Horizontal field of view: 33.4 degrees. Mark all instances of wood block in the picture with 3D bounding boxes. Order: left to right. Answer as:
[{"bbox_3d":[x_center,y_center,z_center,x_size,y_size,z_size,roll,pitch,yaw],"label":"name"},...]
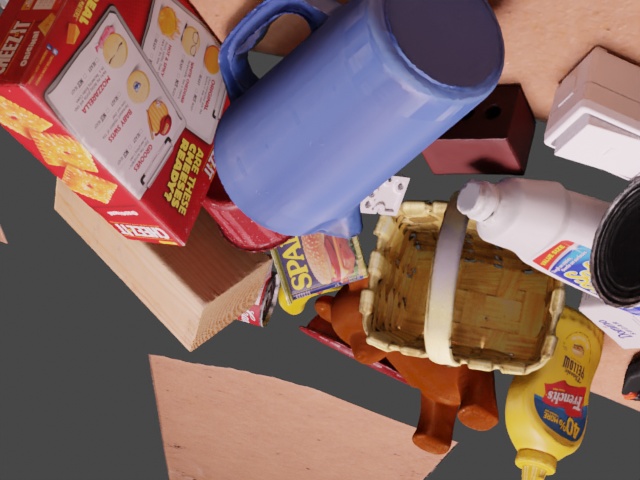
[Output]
[{"bbox_3d":[-0.155,-0.006,1.034,0.206,0.090,0.090,44,146,15],"label":"wood block"}]

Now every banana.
[{"bbox_3d":[-0.006,0.056,1.241,0.069,0.037,0.198,32,153,-22],"label":"banana"}]

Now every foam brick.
[{"bbox_3d":[0.122,-0.085,0.836,0.078,0.053,0.051,2,151,31],"label":"foam brick"}]

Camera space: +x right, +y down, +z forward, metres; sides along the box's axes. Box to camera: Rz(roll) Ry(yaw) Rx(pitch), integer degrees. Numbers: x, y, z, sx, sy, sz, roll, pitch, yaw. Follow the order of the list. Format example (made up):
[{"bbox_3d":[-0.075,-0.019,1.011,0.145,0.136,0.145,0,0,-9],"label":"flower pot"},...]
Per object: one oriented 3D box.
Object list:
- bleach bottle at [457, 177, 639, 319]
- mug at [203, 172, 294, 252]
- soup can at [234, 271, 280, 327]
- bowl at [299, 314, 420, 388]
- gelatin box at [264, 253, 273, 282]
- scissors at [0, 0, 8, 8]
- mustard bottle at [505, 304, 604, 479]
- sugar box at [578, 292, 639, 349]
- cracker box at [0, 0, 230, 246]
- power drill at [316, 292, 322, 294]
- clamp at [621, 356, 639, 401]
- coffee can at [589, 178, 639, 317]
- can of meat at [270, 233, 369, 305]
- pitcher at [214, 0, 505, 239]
[{"bbox_3d":[0.214,0.003,0.878,0.250,0.068,0.103,18,157,-28],"label":"bleach bottle"},{"bbox_3d":[-0.072,-0.053,0.941,0.117,0.093,0.081,33,170,29],"label":"mug"},{"bbox_3d":[-0.106,0.059,1.282,0.102,0.068,0.068,15,156,9],"label":"soup can"},{"bbox_3d":[0.058,0.117,1.272,0.162,0.055,0.162,26,172,4],"label":"bowl"},{"bbox_3d":[-0.100,0.033,1.212,0.073,0.089,0.030,14,110,12],"label":"gelatin box"},{"bbox_3d":[-0.259,-0.174,0.967,0.096,0.016,0.201,-4,147,41],"label":"scissors"},{"bbox_3d":[0.238,0.166,1.108,0.096,0.191,0.058,33,152,-28],"label":"mustard bottle"},{"bbox_3d":[0.344,0.064,1.000,0.177,0.048,0.093,-4,147,48],"label":"sugar box"},{"bbox_3d":[-0.155,-0.119,0.830,0.072,0.164,0.213,5,152,31],"label":"cracker box"},{"bbox_3d":[-0.068,-0.007,1.129,0.187,0.057,0.185,22,155,-7],"label":"power drill"},{"bbox_3d":[0.407,0.150,1.143,0.164,0.036,0.210,24,157,-11],"label":"clamp"},{"bbox_3d":[0.283,0.023,0.773,0.140,0.103,0.103,21,156,-21],"label":"coffee can"},{"bbox_3d":[-0.007,0.001,1.029,0.084,0.057,0.102,-17,107,-1],"label":"can of meat"},{"bbox_3d":[0.018,-0.109,0.790,0.149,0.145,0.243,15,155,-23],"label":"pitcher"}]
